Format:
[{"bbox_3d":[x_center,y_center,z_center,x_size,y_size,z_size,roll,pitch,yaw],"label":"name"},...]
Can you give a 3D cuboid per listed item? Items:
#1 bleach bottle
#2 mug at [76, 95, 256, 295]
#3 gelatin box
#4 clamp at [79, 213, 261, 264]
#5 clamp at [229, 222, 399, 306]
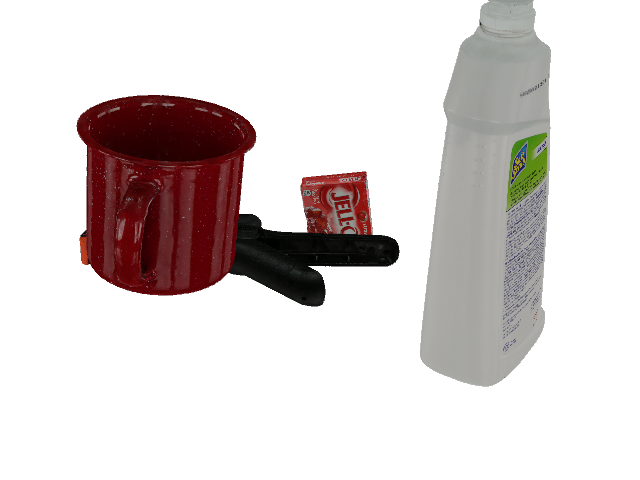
[{"bbox_3d":[0.110,-0.035,0.669,0.068,0.251,0.102,18,36,26],"label":"bleach bottle"},{"bbox_3d":[-0.085,-0.018,0.564,0.093,0.081,0.117,8,28,1],"label":"mug"},{"bbox_3d":[0.019,-0.030,1.193,0.073,0.089,0.030,-4,29,6],"label":"gelatin box"},{"bbox_3d":[-0.156,-0.023,1.029,0.171,0.039,0.120,-14,35,-26],"label":"clamp"},{"bbox_3d":[-0.058,0.010,0.819,0.210,0.036,0.164,8,12,16],"label":"clamp"}]
